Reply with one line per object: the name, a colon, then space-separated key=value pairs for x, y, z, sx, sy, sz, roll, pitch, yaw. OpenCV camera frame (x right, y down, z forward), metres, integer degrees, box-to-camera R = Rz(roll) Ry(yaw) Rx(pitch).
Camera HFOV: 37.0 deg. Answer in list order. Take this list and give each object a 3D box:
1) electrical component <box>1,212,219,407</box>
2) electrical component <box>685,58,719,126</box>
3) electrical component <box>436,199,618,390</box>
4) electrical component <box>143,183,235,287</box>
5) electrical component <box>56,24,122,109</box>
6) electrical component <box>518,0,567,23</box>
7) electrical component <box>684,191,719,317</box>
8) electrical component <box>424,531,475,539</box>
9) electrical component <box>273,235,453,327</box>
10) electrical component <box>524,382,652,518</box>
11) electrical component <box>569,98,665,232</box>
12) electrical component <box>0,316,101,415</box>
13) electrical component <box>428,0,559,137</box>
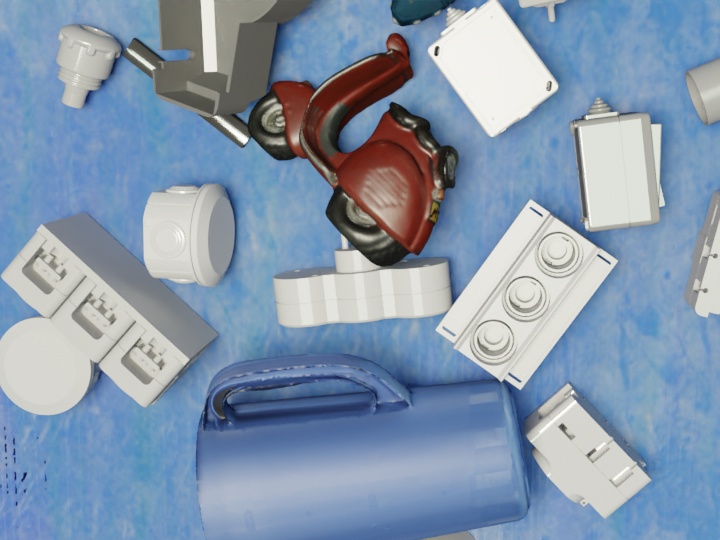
electrical component: x=-0.197 y=0.032 z=0.848 sx=0.150 sy=0.089 sz=0.061 roll=43 pitch=102 yaw=-1
electrical component: x=0.284 y=-0.140 z=0.783 sx=0.081 sy=0.043 sz=0.043 roll=-21 pitch=96 yaw=10
electrical component: x=0.125 y=0.017 z=0.818 sx=0.079 sy=0.063 sz=0.121 roll=35 pitch=101 yaw=1
electrical component: x=-0.132 y=-0.028 z=0.836 sx=0.051 sy=0.080 sz=0.080 roll=3 pitch=99 yaw=12
electrical component: x=-0.218 y=-0.158 z=0.844 sx=0.048 sy=0.048 sz=0.062 roll=23 pitch=108 yaw=3
electrical component: x=0.134 y=-0.216 z=0.780 sx=0.047 sy=0.083 sz=0.075 roll=-10 pitch=136 yaw=8
electrical component: x=0.279 y=-0.010 z=0.798 sx=0.050 sy=0.055 sz=0.089 roll=13 pitch=100 yaw=5
electrical component: x=0.049 y=0.258 z=0.867 sx=0.108 sy=0.060 sz=0.108 roll=1 pitch=99 yaw=7
electrical component: x=0.000 y=0.000 z=0.837 sx=0.138 sy=0.052 sz=0.073 roll=-5 pitch=98 yaw=8
electrical component: x=0.173 y=0.142 z=0.839 sx=0.056 sy=0.050 sz=0.089 roll=-44 pitch=92 yaw=11
electrical component: x=0.191 y=-0.081 z=0.795 sx=0.061 sy=0.061 sz=0.096 roll=-7 pitch=98 yaw=8
electrical component: x=-0.252 y=0.074 z=0.881 sx=0.080 sy=0.051 sz=0.080 roll=1 pitch=99 yaw=7
electrical component: x=0.095 y=-0.154 z=0.796 sx=0.062 sy=0.061 sz=0.096 roll=-36 pitch=93 yaw=12
